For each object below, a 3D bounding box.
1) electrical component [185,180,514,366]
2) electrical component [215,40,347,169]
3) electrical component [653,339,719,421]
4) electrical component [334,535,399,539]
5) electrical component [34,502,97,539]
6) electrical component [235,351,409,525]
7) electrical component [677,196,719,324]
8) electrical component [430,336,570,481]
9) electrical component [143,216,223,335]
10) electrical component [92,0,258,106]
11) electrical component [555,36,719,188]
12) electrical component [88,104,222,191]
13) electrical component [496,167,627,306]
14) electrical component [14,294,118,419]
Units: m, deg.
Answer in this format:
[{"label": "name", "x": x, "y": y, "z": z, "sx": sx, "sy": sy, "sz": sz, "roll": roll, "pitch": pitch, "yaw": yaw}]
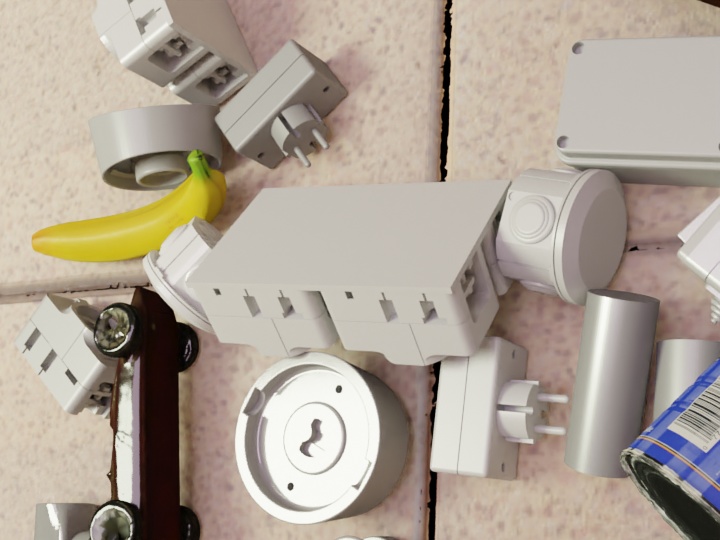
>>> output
[{"label": "electrical component", "x": 0.000, "y": 0.000, "z": 0.683, "sx": 0.186, "sy": 0.060, "sz": 0.105, "roll": 1, "pitch": 38, "yaw": 31}, {"label": "electrical component", "x": -0.048, "y": -0.106, "z": 0.777, "sx": 0.083, "sy": 0.047, "sz": 0.075, "roll": -43, "pitch": 61, "yaw": 15}, {"label": "electrical component", "x": 0.185, "y": 0.081, "z": 0.595, "sx": 0.043, "sy": 0.043, "sz": 0.081, "roll": -1, "pitch": 78, "yaw": 30}, {"label": "electrical component", "x": 0.006, "y": 0.188, "z": 0.667, "sx": 0.045, "sy": 0.055, "sz": 0.045, "roll": -8, "pitch": 74, "yaw": 29}, {"label": "electrical component", "x": -0.206, "y": 0.211, "z": 0.793, "sx": 0.079, "sy": 0.043, "sz": 0.077, "roll": -8, "pitch": 74, "yaw": 29}, {"label": "electrical component", "x": -0.020, "y": 0.110, "z": 0.699, "sx": 0.108, "sy": 0.060, "sz": 0.108, "roll": -8, "pitch": 74, "yaw": 29}, {"label": "electrical component", "x": 0.219, "y": -0.014, "z": 0.588, "sx": 0.096, "sy": 0.062, "sz": 0.061, "roll": -51, "pitch": 59, "yaw": 10}, {"label": "electrical component", "x": 0.090, "y": 0.084, "z": 0.649, "sx": 0.076, "sy": 0.047, "sz": 0.083, "roll": 1, "pitch": 78, "yaw": 31}, {"label": "electrical component", "x": -0.111, "y": 0.004, "z": 0.768, "sx": 0.051, "sy": 0.080, "sz": 0.080, "roll": -46, "pitch": 60, "yaw": 7}, {"label": "electrical component", "x": -0.161, "y": -0.222, "z": 0.838, "sx": 0.060, "sy": 0.105, "sz": 0.186, "roll": -33, "pitch": 63, "yaw": 19}, {"label": "electrical component", "x": 0.178, "y": -0.093, "z": 0.635, "sx": 0.113, "sy": 0.057, "sz": 0.078, "roll": 6, "pitch": 81, "yaw": 31}, {"label": "electrical component", "x": -0.152, "y": -0.098, "z": 0.809, "sx": 0.099, "sy": 0.099, "sz": 0.064, "roll": -16, "pitch": 76, "yaw": 26}, {"label": "electrical component", "x": 0.121, "y": -0.022, "z": 0.638, "sx": 0.051, "sy": 0.080, "sz": 0.080, "roll": 13, "pitch": 84, "yaw": 37}, {"label": "electrical component", "x": -0.215, "y": 0.063, "z": 0.831, "sx": 0.089, "sy": 0.050, "sz": 0.055, "roll": 43, "pitch": 101, "yaw": 31}]
